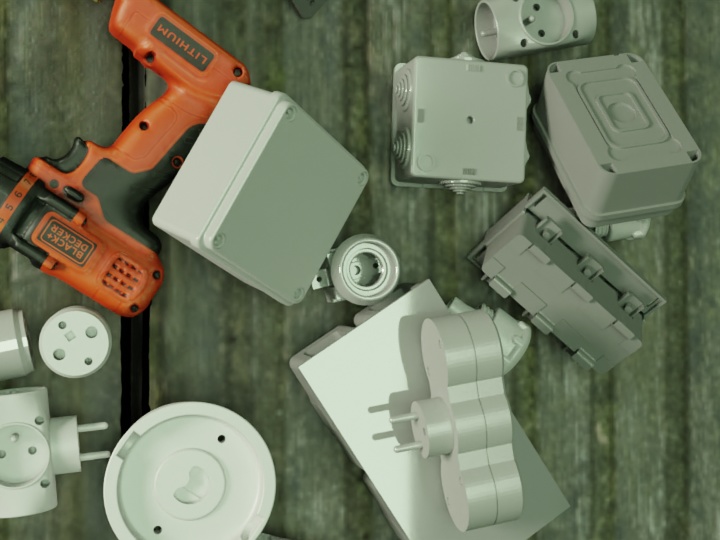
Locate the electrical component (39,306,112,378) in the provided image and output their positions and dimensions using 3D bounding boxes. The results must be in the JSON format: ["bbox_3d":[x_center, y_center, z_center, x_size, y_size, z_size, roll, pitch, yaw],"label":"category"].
[{"bbox_3d":[-0.183,0.046,0.694,0.045,0.055,0.045,0,89,-13],"label":"electrical component"}]

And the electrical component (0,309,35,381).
[{"bbox_3d":[-0.240,0.051,0.686,0.055,0.045,0.045,-12,92,-14],"label":"electrical component"}]

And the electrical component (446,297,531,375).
[{"bbox_3d":[0.087,0.044,0.765,0.062,0.048,0.048,37,81,-3],"label":"electrical component"}]

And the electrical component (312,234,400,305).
[{"bbox_3d":[0.000,0.000,0.738,0.066,0.055,0.048,-13,92,-13],"label":"electrical component"}]

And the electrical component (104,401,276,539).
[{"bbox_3d":[-0.113,0.137,0.707,0.108,0.060,0.108,0,89,-13],"label":"electrical component"}]

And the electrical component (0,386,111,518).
[{"bbox_3d":[-0.202,0.114,0.695,0.079,0.044,0.077,-5,91,-14],"label":"electrical component"}]

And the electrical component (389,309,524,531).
[{"bbox_3d":[0.055,0.099,0.688,0.074,0.052,0.138,-9,92,-13],"label":"electrical component"}]

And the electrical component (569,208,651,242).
[{"bbox_3d":[0.178,-0.041,0.788,0.062,0.048,0.048,-11,92,-7],"label":"electrical component"}]

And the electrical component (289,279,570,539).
[{"bbox_3d":[0.045,0.113,0.745,0.105,0.060,0.186,-33,97,-12],"label":"electrical component"}]

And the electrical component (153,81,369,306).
[{"bbox_3d":[-0.061,-0.048,0.698,0.109,0.056,0.108,38,78,-52],"label":"electrical component"}]

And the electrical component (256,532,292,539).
[{"bbox_3d":[-0.057,0.203,0.728,0.081,0.043,0.043,17,86,-13],"label":"electrical component"}]

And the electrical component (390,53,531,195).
[{"bbox_3d":[0.071,-0.103,0.760,0.100,0.048,0.099,2,89,-13],"label":"electrical component"}]

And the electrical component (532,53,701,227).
[{"bbox_3d":[0.176,-0.091,0.755,0.078,0.057,0.113,-9,54,-13],"label":"electrical component"}]

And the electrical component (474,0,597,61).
[{"bbox_3d":[0.123,-0.196,0.776,0.077,0.044,0.079,-12,92,-13],"label":"electrical component"}]

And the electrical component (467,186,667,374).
[{"bbox_3d":[0.145,0.012,0.762,0.121,0.063,0.079,41,121,-10],"label":"electrical component"}]
